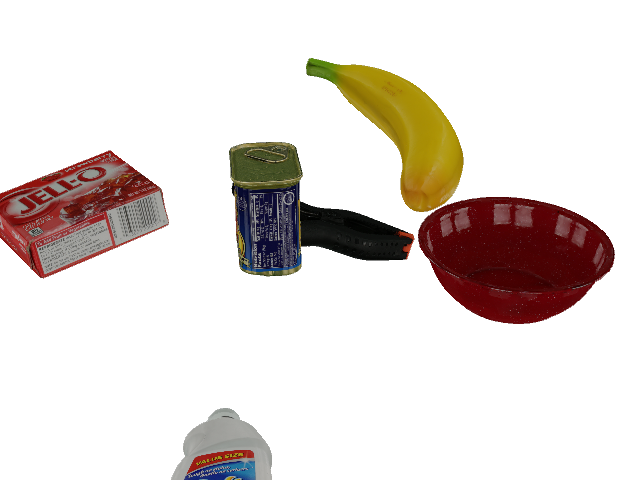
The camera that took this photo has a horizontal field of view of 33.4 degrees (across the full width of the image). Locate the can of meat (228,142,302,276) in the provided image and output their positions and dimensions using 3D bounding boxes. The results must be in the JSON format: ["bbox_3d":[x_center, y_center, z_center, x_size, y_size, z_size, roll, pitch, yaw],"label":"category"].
[{"bbox_3d":[-0.045,-0.027,0.889,0.057,0.084,0.102,-3,23,-5],"label":"can of meat"}]

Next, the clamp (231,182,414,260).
[{"bbox_3d":[0.004,-0.010,1.170,0.210,0.036,0.164,15,20,-9],"label":"clamp"}]

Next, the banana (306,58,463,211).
[{"bbox_3d":[0.051,-0.068,0.678,0.069,0.037,0.198,-8,32,-17],"label":"banana"}]

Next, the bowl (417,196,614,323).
[{"bbox_3d":[0.160,0.023,0.895,0.162,0.055,0.162,1,29,-1],"label":"bowl"}]

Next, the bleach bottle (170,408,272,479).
[{"bbox_3d":[-0.087,0.216,0.846,0.102,0.068,0.251,-2,25,-3],"label":"bleach bottle"}]

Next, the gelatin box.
[{"bbox_3d":[-0.149,-0.018,0.653,0.089,0.030,0.073,-25,35,-26],"label":"gelatin box"}]
